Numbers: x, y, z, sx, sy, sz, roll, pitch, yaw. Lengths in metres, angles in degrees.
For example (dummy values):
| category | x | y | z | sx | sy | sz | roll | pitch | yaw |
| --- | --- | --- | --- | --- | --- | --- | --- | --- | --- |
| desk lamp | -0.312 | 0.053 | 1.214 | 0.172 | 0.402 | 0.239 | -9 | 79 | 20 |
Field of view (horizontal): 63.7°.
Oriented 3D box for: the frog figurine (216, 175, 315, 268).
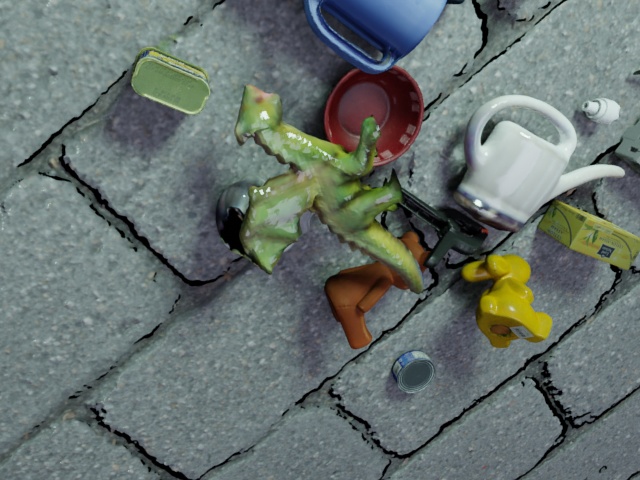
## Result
| category | x | y | z | sx | sy | sz | roll | pitch | yaw |
| --- | --- | --- | --- | --- | --- | --- | --- | --- | --- |
| frog figurine | -0.080 | -0.046 | 0.812 | 0.121 | 0.162 | 0.136 | -18 | -69 | 50 |

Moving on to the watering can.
| category | x | y | z | sx | sy | sz | roll | pitch | yaw |
| --- | --- | --- | --- | --- | --- | --- | --- | --- | --- |
| watering can | 0.374 | -0.109 | 0.900 | 0.222 | 0.345 | 0.106 | -60 | -155 | 15 |

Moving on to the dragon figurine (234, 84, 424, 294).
| category | x | y | z | sx | sy | sz | roll | pitch | yaw |
| --- | --- | --- | --- | --- | --- | --- | --- | --- | --- |
| dragon figurine | 0.002 | -0.037 | 0.742 | 0.124 | 0.243 | 0.404 | -125 | -168 | -67 |
